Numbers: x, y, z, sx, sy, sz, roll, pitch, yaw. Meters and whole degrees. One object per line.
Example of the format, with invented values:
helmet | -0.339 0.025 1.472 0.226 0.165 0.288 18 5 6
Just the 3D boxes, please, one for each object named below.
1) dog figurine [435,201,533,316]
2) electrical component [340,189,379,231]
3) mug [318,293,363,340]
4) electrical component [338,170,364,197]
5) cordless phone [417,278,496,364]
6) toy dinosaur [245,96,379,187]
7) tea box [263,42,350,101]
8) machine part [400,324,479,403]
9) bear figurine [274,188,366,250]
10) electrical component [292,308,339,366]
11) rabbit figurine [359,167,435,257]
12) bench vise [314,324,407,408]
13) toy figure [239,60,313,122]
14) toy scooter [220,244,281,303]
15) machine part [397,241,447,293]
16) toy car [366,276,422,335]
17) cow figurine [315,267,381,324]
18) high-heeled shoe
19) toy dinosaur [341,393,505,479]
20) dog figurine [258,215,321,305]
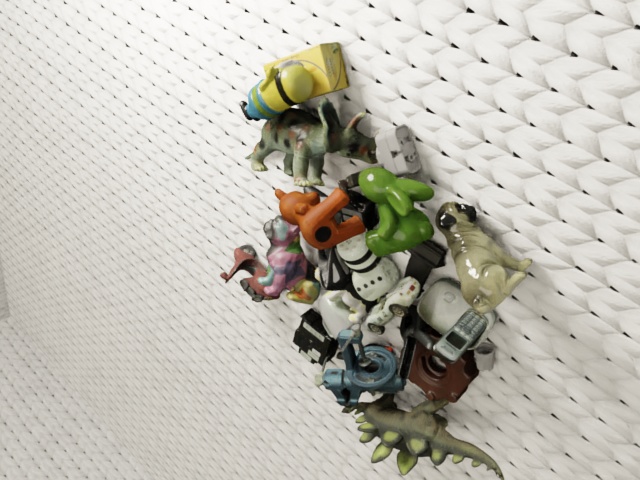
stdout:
dog figurine | 0.268 0.028 0.982 0.190 0.172 0.121 44 123 7
electrical component | 0.069 -0.070 1.179 0.119 0.048 0.074 21 141 30
mug | 0.040 0.186 1.331 0.107 0.081 0.109 58 142 18
electrical component | 0.090 -0.120 1.117 0.078 0.102 0.045 -178 71 -79
cordless phone | 0.245 0.165 1.052 0.147 0.184 0.088 37 127 22
toy dinosaur | -0.054 -0.226 1.182 0.405 0.131 0.192 23 106 42
tea box | -0.031 -0.344 1.128 0.170 0.068 0.098 -5 106 42
machine part | 0.260 0.272 1.187 0.180 0.056 0.179 19 121 35
bear figurine | -0.009 -0.061 1.140 0.120 0.132 0.196 57 179 -32
electrical component | -0.010 0.264 1.424 0.115 0.058 0.134 37 132 25
rabbit figurine | 0.137 -0.063 1.040 0.170 0.121 0.159 57 154 -16
bench vise | 0.081 0.285 1.244 0.224 0.129 0.240 4 129 25
toy figure | -0.087 -0.296 1.098 0.180 0.082 0.089 -28 103 42
toy scooter | -0.192 0.102 1.450 0.184 0.135 0.075 49 133 10
machine part | 0.213 0.059 1.135 0.084 0.039 0.138 32 128 19
toy car | 0.154 0.143 1.157 0.056 0.073 0.201 40 147 4
cow figurine | 0.064 0.109 1.271 0.167 0.068 0.098 44 128 12
high-heeled shoe | -0.003 -0.004 1.219 0.248 0.145 0.086 55 135 3
toy dinosaur | 0.214 0.432 1.209 0.472 0.198 0.105 -4 111 45
dog figurine | -0.061 0.035 1.323 0.109 0.191 0.219 -126 54 -69
